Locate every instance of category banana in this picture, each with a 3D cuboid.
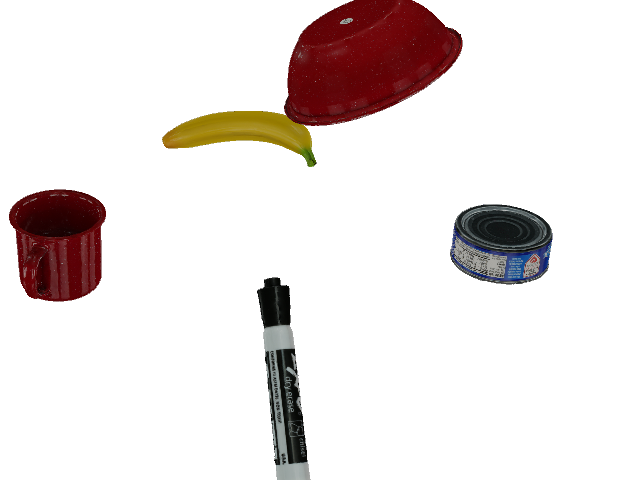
[{"bbox_3d":[-0.093,-0.131,1.301,0.198,0.037,0.069,7,41,15],"label":"banana"}]

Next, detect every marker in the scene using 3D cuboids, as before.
[{"bbox_3d":[-0.021,0.081,0.608,0.020,0.121,0.020,-7,-10,-1],"label":"marker"}]

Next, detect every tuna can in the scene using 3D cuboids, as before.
[{"bbox_3d":[0.157,0.002,0.924,0.086,0.034,0.086,2,29,-1],"label":"tuna can"}]

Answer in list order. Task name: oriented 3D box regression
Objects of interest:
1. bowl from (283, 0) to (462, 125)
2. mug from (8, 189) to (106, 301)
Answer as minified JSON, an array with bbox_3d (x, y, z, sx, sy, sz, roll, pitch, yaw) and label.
[{"bbox_3d":[0.034,-0.161,0.892,0.162,0.055,0.162,-20,28,11],"label":"bowl"},{"bbox_3d":[-0.263,0.013,1.056,0.093,0.081,0.117,10,33,6],"label":"mug"}]
